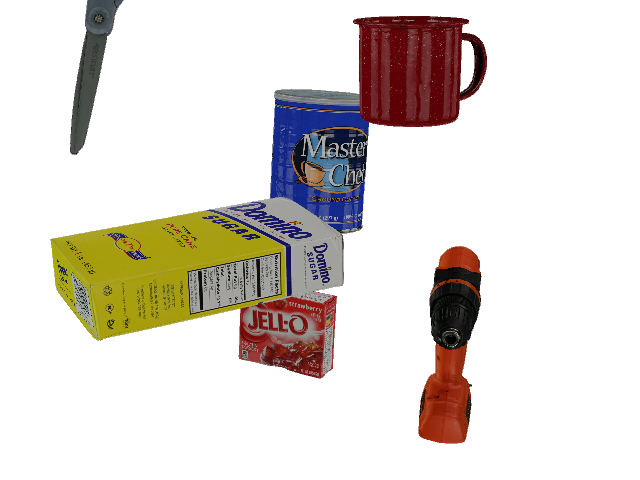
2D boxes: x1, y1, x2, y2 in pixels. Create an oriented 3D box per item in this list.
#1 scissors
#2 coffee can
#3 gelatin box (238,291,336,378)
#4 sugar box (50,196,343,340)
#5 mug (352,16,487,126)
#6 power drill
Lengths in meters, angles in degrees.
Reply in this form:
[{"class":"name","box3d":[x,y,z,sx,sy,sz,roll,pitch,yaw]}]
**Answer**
[{"class":"scissors","box3d":[-0.134,-0.160,0.740,0.096,0.202,0.016,-7,-12,-8]},{"class":"coffee can","box3d":[-0.001,-0.086,1.132,0.103,0.140,0.103,3,12,-1]},{"class":"gelatin box","box3d":[-0.031,0.080,0.977,0.089,0.073,0.030,11,19,24]},{"class":"sugar box","box3d":[-0.082,0.014,0.718,0.176,0.048,0.093,-15,26,-25]},{"class":"mug","box3d":[0.083,-0.139,0.869,0.117,0.081,0.093,-8,17,-25]},{"class":"power drill","box3d":[0.140,0.120,1.142,0.057,0.188,0.184,8,25,9]}]
